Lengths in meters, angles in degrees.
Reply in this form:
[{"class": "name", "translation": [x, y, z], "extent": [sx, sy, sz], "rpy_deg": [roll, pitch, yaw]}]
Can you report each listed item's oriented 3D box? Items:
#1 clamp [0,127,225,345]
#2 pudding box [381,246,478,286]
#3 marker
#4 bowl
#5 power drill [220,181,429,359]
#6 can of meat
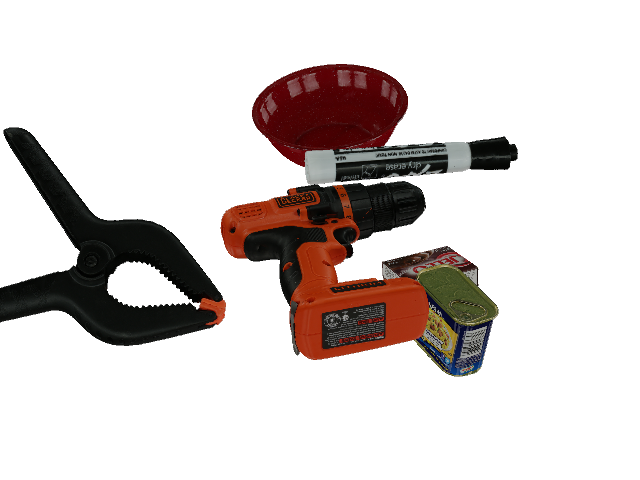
[{"class": "clamp", "translation": [-0.167, 0.009, 0.775], "extent": [0.210, 0.164, 0.036], "rpy_deg": [13, -18, -2]}, {"class": "pudding box", "translation": [0.158, 0.049, 1.536], "extent": [0.113, 0.039, 0.090], "rpy_deg": [-15, 24, -18]}, {"class": "marker", "translation": [0.052, -0.045, 0.603], "extent": [0.121, 0.020, 0.020], "rpy_deg": [-5, 1, -7]}, {"class": "bowl", "translation": [0.011, -0.120, 1.113], "extent": [0.162, 0.055, 0.162], "rpy_deg": [-4, 40, 3]}, {"class": "power drill", "translation": [0.023, 0.015, 0.881], "extent": [0.184, 0.057, 0.188], "rpy_deg": [-12, 32, -11]}, {"class": "can of meat", "translation": [0.146, 0.090, 1.192], "extent": [0.057, 0.084, 0.102], "rpy_deg": [-14, 40, -27]}]
